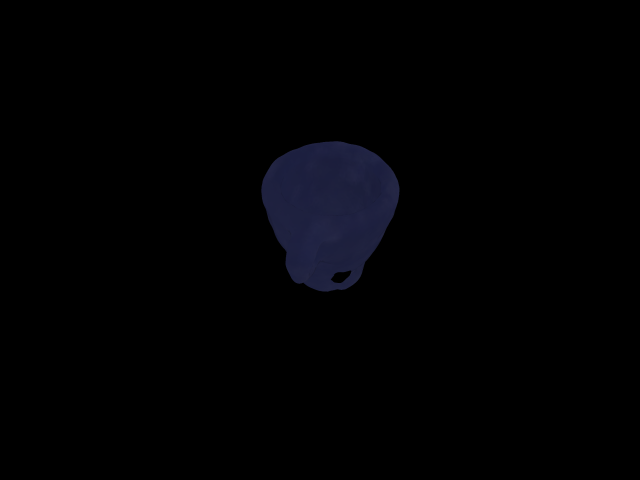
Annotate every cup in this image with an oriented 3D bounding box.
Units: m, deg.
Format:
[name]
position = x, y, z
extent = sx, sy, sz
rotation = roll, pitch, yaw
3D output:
[cup]
position = 0.004, 0.001, 0.400
extent = 0.091, 0.095, 0.118
rotation = 11, 47, 11
